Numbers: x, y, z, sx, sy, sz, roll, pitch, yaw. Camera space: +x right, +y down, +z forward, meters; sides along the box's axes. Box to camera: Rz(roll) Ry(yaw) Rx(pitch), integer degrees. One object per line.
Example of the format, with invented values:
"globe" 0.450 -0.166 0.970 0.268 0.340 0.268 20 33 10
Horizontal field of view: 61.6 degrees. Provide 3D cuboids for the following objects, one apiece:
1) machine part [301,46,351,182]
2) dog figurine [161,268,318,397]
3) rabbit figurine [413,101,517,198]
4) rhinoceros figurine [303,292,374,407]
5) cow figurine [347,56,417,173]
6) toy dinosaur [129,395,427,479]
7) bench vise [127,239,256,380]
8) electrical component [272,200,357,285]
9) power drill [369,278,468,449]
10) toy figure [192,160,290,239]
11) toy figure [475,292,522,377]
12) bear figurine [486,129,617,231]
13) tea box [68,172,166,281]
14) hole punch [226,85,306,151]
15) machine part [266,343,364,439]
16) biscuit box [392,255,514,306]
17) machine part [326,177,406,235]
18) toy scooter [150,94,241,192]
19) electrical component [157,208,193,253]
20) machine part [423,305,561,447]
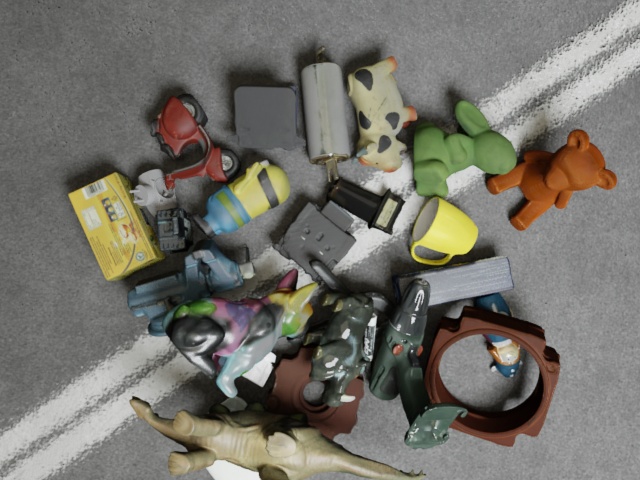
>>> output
"machine part" 0.009 -0.224 0.966 0.079 0.079 0.243 -7 86 -1
"dog figurine" -0.109 0.116 0.839 0.219 0.109 0.191 -44 121 -14
"rabbit figurine" 0.254 -0.153 0.944 0.170 0.121 0.159 0 64 14
"rhinoceros figurine" 0.034 0.177 0.885 0.112 0.073 0.190 17 88 -24
"cow figurine" 0.102 -0.214 0.962 0.127 0.085 0.194 -19 89 -7
"toy dinosaur" -0.061 0.311 0.811 0.472 0.198 0.105 17 89 4
"bench vise" -0.200 0.126 0.928 0.224 0.129 0.240 -20 107 -11
"electrical component" -0.002 -0.003 0.961 0.115 0.058 0.134 38 88 0
"power drill" 0.150 0.204 0.854 0.086 0.207 0.231 4 125 -25
"toy figure" -0.136 -0.068 0.954 0.180 0.082 0.089 -40 106 -10
"toy figure" 0.318 0.171 0.951 0.064 0.058 0.154 -18 88 24
"bear figurine" 0.385 -0.097 0.899 0.132 0.196 0.120 -34 90 -1
"tea box" -0.359 -0.022 0.956 0.098 0.068 0.169 -24 88 -1
"hole punch" -0.095 -0.226 0.971 0.142 0.092 0.115 2 114 -3
"machine part" -0.007 0.269 0.944 0.179 0.056 0.179 0 86 -1
"biscuit box" 0.232 0.075 0.955 0.203 0.059 0.062 -11 88 -1
"machine part" 0.081 -0.068 0.976 0.139 0.039 0.084 23 95 -1
"toy scooter" -0.242 -0.163 0.960 0.135 0.075 0.184 -35 90 -8
"electrical component" -0.254 -0.016 0.930 0.048 0.119 0.074 -6 89 -1
"machine part" 0.280 0.225 0.897 0.201 0.087 0.201 16 101 14
